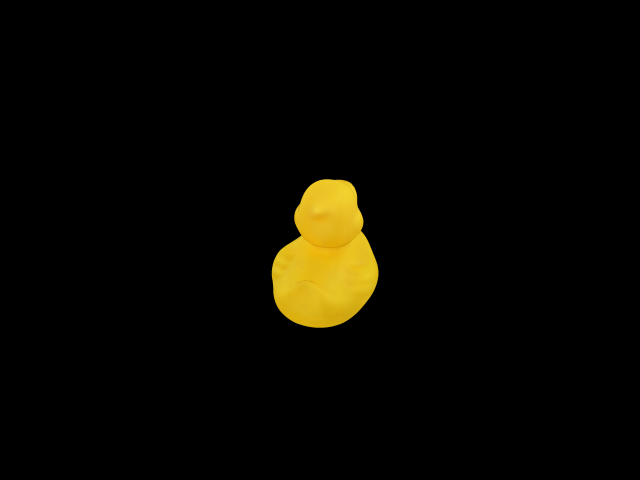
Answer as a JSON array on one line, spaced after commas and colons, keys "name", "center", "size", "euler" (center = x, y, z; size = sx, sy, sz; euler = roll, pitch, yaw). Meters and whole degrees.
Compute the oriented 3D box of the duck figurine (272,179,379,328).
[{"name": "duck figurine", "center": [0.004, 0.001, 0.400], "size": [0.077, 0.086, 0.104], "euler": [11, 43, 13]}]
